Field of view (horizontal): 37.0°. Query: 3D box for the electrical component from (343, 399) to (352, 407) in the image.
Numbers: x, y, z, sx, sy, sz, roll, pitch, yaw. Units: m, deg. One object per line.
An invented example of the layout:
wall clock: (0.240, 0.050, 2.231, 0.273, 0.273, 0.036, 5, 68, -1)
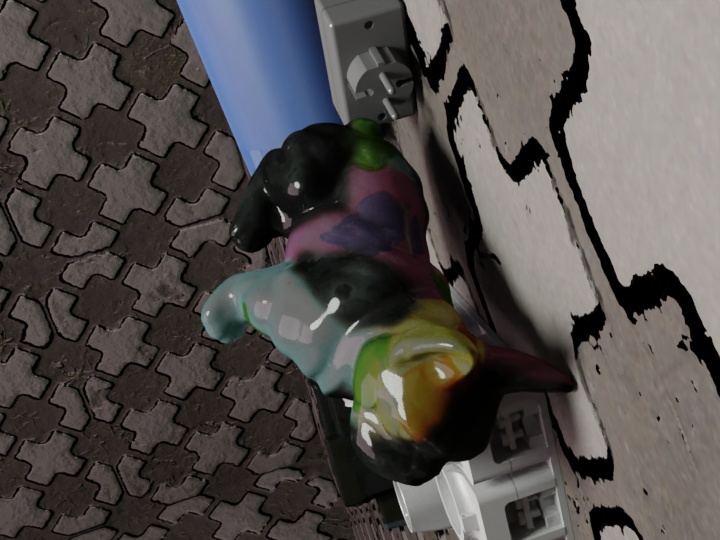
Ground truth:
electrical component: (0.008, 0.072, 0.798, 0.045, 0.045, 0.055, 161, 106, -83)

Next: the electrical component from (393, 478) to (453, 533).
electrical component: (0.063, 0.150, 0.783, 0.079, 0.077, 0.044, -129, 23, -73)

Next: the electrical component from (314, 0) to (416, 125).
electrical component: (0.010, -0.122, 0.663, 0.083, 0.047, 0.075, 79, 170, -45)

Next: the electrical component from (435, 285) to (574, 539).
electrical component: (0.065, 0.091, 0.695, 0.186, 0.060, 0.105, -126, 20, -68)
